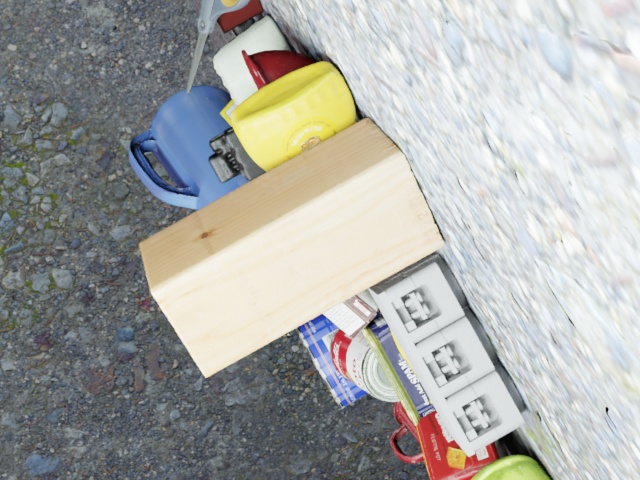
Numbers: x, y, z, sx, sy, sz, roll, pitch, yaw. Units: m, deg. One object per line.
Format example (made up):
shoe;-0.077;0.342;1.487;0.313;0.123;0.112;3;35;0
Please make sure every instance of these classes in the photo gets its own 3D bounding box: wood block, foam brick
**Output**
wood block;-0.024;0.003;0.817;0.090;0.206;0.091;62;179;-29
foam brick;-0.105;-0.275;1.154;0.078;0.051;0.053;60;-179;19

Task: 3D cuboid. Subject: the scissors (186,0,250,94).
scissors;-0.105;-0.222;1.099;0.096;0.016;0.202;40;134;38

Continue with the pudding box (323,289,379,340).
pudding box;0.014;0.025;0.971;0.090;0.039;0.113;40;-157;-12

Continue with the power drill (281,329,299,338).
power drill;-0.008;0.001;1.164;0.057;0.184;0.187;24;158;16

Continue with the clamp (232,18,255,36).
clamp;-0.050;-0.186;1.248;0.165;0.036;0.210;57;180;41

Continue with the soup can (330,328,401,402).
soup can;0.057;0.117;1.051;0.068;0.068;0.102;61;168;-13

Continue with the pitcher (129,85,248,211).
pitcher;-0.129;-0.082;1.367;0.144;0.149;0.243;38;-169;-46

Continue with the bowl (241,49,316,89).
bowl;-0.011;-0.116;0.984;0.162;0.055;0.162;60;178;3

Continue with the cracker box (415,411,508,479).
cracker box;0.156;0.230;1.099;0.164;0.072;0.213;-104;-11;-47

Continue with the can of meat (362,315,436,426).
can of meat;0.096;0.102;0.966;0.102;0.084;0.057;61;178;-4

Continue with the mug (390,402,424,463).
mug;0.136;0.218;1.258;0.082;0.117;0.093;51;174;49

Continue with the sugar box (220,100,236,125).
sugar box;-0.038;-0.101;1.300;0.176;0.048;0.093;52;-165;22

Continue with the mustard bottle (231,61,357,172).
mustard bottle;0.008;-0.047;0.894;0.191;0.096;0.058;62;178;-32

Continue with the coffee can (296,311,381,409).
coffee can;0.059;0.105;1.160;0.103;0.140;0.103;60;178;3
